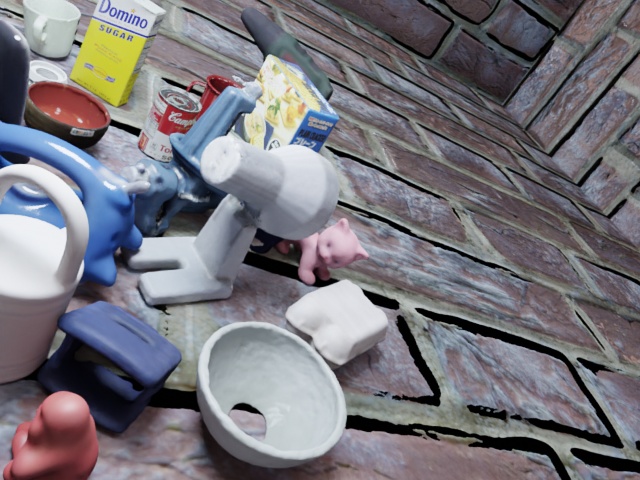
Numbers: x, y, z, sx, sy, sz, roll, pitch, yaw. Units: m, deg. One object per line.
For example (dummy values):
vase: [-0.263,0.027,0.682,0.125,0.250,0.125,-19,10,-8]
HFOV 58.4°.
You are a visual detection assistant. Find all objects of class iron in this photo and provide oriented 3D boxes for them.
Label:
iron: [-0.309,-0.061,0.606,0.259,0.141,0.118,29,29,-11]

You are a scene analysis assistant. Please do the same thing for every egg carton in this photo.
egg carton: [0.024,0.113,0.769,0.107,0.069,0.151,45,30,19]

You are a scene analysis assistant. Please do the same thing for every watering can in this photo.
watering can: [-0.254,0.028,0.475,0.101,0.194,0.172,24,30,-19]

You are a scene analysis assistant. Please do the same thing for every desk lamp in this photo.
desk lamp: [-0.101,-0.029,0.702,0.204,0.213,0.117,-3,46,-48]

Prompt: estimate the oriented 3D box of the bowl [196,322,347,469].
bowl: [-0.060,0.169,0.591,0.168,0.074,0.167,26,30,-16]

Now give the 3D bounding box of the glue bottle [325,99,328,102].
glue bottle: [-0.033,-0.183,1.048,0.037,0.173,0.078,37,29,4]

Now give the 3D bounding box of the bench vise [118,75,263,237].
bench vise: [-0.156,-0.106,0.753,0.121,0.219,0.207,34,29,-1]

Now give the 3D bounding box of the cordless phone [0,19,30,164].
cordless phone: [-0.390,-0.183,0.659,0.147,0.185,0.094,40,29,9]

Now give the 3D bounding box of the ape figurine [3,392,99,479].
ape figurine: [-0.205,0.152,0.447,0.076,0.092,0.078,37,29,5]

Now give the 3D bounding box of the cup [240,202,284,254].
cup: [-0.086,-0.025,0.836,0.091,0.095,0.118,48,31,23]

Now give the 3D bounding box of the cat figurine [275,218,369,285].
cat figurine: [0.008,0.003,0.868,0.067,0.117,0.127,-8,49,-51]

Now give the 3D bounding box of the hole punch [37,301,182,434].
hole punch: [-0.190,0.103,0.538,0.108,0.091,0.101,34,29,-1]

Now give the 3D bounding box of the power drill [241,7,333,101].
power drill: [-0.098,-0.308,1.130,0.229,0.208,0.076,35,28,-1]
